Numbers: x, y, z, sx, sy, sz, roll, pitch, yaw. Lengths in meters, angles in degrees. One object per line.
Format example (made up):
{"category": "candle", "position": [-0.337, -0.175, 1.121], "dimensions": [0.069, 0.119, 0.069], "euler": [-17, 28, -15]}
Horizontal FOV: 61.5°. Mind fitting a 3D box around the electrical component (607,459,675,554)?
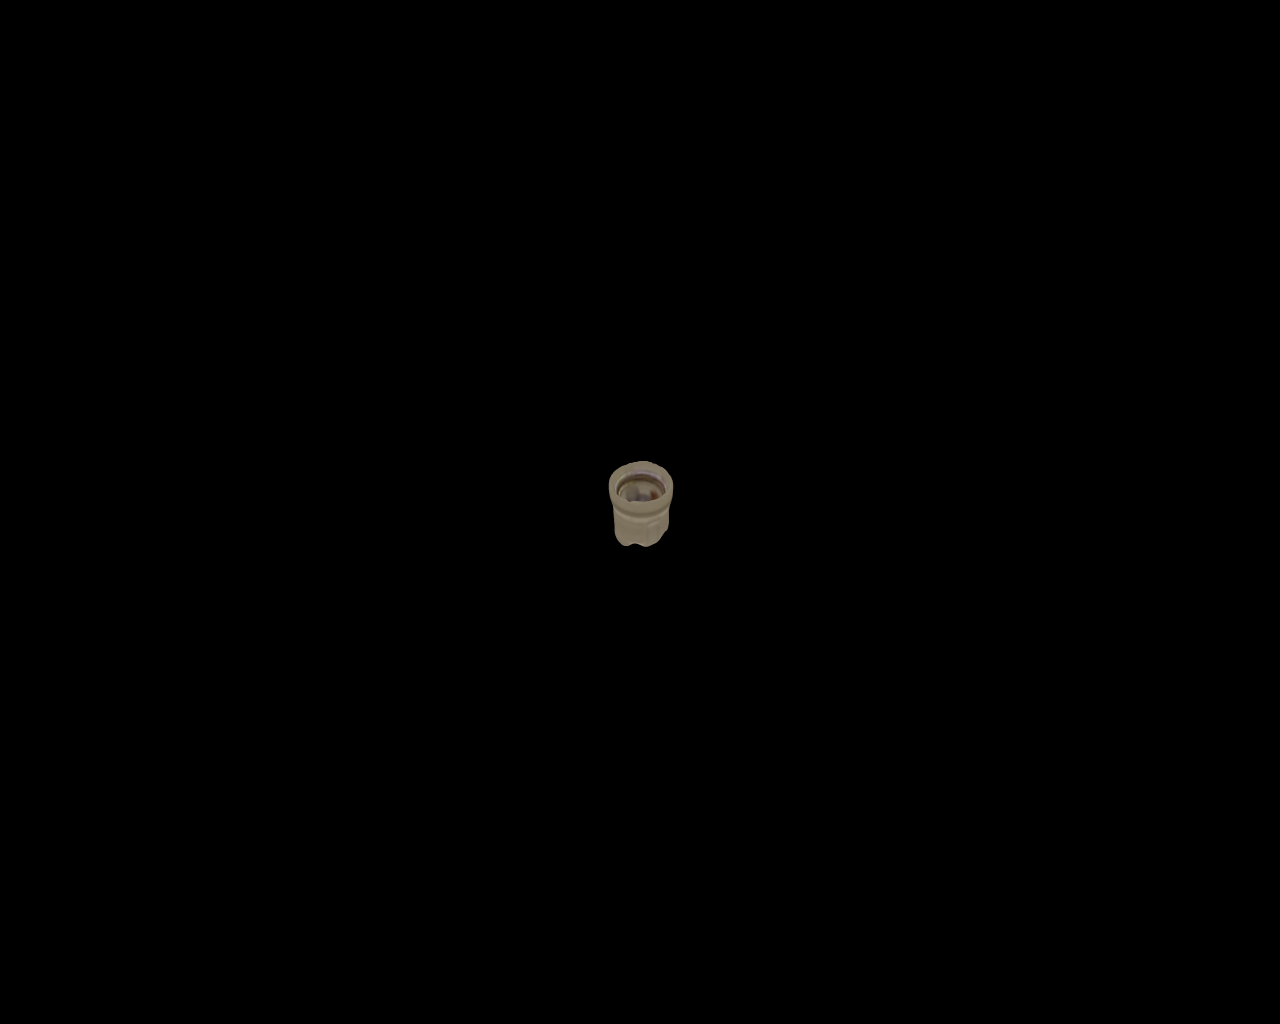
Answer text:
{"category": "electrical component", "position": [0.001, -0.003, 0.650], "dimensions": [0.040, 0.046, 0.040], "euler": [0, 45, 0]}
